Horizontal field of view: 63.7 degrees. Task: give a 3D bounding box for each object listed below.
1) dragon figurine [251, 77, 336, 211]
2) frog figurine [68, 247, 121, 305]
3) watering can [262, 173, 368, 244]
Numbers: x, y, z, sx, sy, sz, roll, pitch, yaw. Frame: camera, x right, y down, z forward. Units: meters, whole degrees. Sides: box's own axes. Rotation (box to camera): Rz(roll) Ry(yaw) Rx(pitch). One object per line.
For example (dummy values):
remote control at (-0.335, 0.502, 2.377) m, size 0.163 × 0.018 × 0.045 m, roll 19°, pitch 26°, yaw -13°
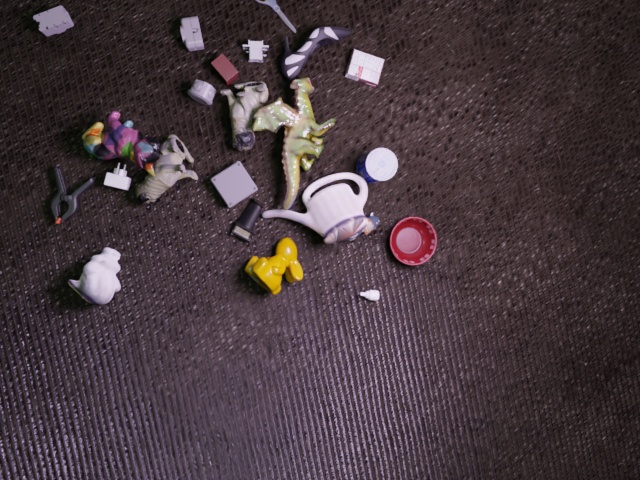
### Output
dragon figurine at (-0.102, -0.321, 1.600) m, size 0.241 × 0.122 × 0.413 m, roll 29°, pitch 80°, yaw -15°
frog figurine at (-0.650, 0.110, 1.546) m, size 0.161 × 0.124 × 0.135 m, roll -47°, pitch 131°, yaw -13°
watering can at (0.005, -0.082, 1.634) m, size 0.348 × 0.102 × 0.228 m, roll -26°, pitch 65°, yaw -2°
